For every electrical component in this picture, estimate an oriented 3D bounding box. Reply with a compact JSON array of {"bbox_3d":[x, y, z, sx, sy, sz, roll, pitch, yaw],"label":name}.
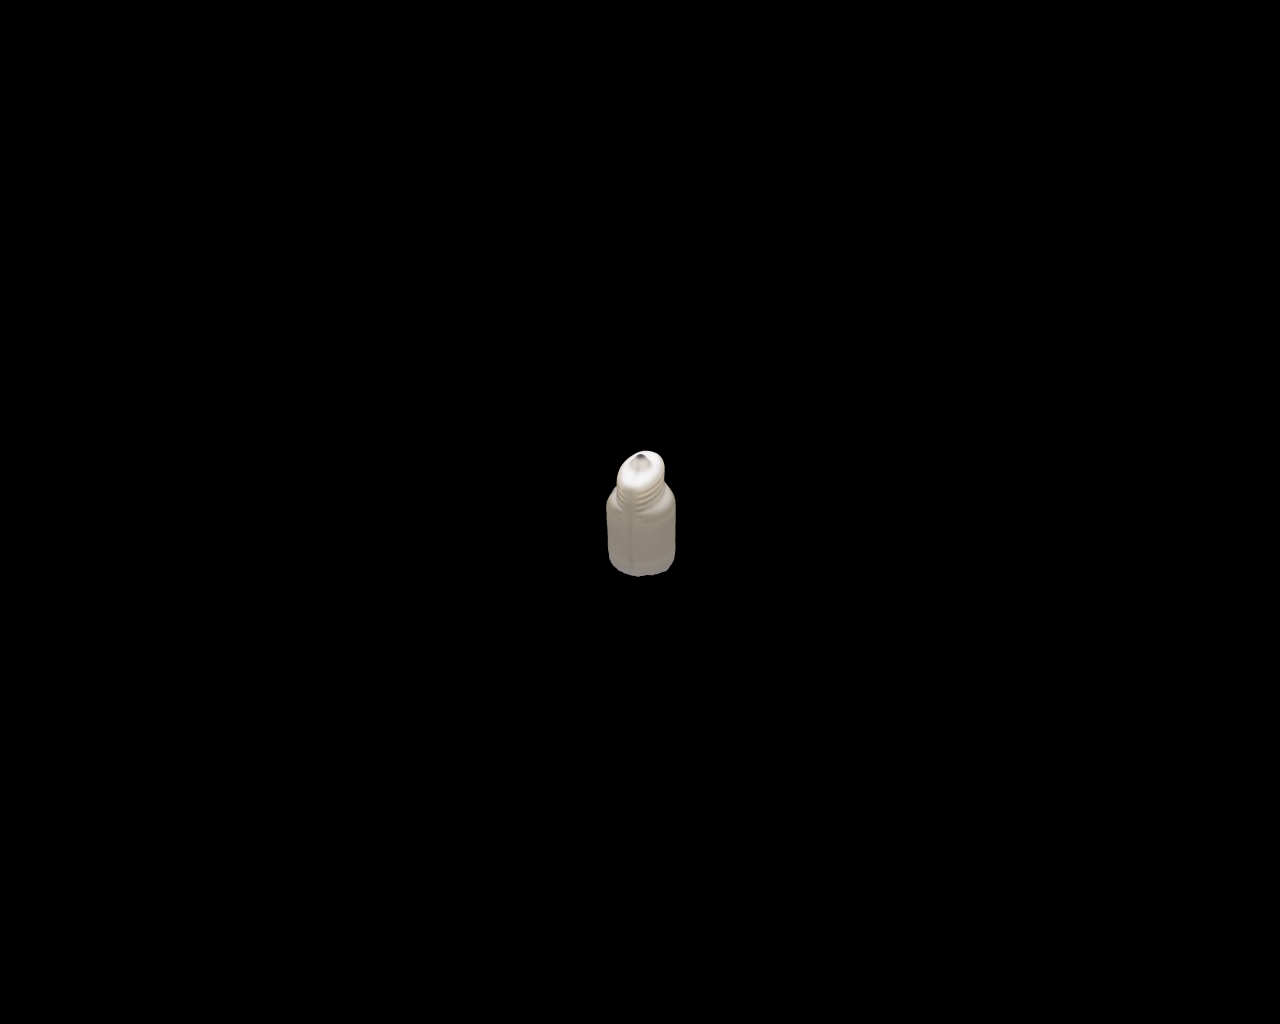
[{"bbox_3d":[0.001,-0.003,0.650,0.043,0.080,0.043,0,38,0],"label":"electrical component"}]
